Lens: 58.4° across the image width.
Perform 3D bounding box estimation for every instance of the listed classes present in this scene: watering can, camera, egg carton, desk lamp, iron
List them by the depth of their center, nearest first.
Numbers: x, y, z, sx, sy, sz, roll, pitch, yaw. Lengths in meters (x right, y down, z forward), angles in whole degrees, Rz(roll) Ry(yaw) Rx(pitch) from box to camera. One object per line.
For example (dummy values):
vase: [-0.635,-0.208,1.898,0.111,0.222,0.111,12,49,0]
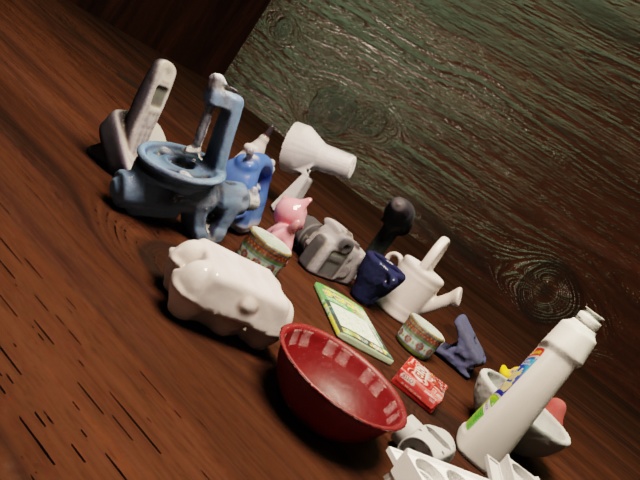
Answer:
egg carton: [-0.101,0.060,0.637,0.151,0.069,0.107,29,13,-32]
iron: [-0.131,-0.104,1.053,0.118,0.141,0.259,36,11,4]
camera: [0.010,0.004,1.135,0.144,0.100,0.136,23,17,-49]
watering can: [0.214,0.079,1.191,0.173,0.194,0.101,35,11,-3]
desk lamp: [-0.025,-0.144,1.353,0.203,0.213,0.118,37,11,8]

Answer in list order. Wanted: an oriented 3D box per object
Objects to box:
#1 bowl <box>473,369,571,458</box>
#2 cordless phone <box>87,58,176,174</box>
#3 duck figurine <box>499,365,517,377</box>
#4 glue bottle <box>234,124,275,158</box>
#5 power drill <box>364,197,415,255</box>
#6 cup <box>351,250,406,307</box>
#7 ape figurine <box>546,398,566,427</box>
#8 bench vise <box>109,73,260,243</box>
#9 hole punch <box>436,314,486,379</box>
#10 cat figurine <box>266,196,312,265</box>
bowl: [0.302,0.285,0.903,0.167,0.074,0.167,34,11,-7]
cordless phone: [-0.259,-0.186,0.894,0.094,0.185,0.148,36,11,4]
duck figurine: [0.365,0.283,1.077,0.104,0.086,0.078,44,13,36]
glue bottle: [-0.146,-0.169,1.198,0.037,0.173,0.078,41,12,27]
power drill: [0.138,-0.002,1.263,0.075,0.208,0.230,38,11,11]
cup: [0.107,0.086,1.099,0.092,0.095,0.117,32,11,-19]
ape figurine: [0.400,0.319,1.010,0.077,0.092,0.076,38,11,10]
bench vise: [-0.159,-0.114,0.800,0.121,0.219,0.208,41,12,25]
hole punch: [0.292,0.210,1.145,0.101,0.091,0.109,39,11,16]
cat figurine: [-0.057,-0.031,1.033,0.067,0.117,0.127,33,11,-15]
